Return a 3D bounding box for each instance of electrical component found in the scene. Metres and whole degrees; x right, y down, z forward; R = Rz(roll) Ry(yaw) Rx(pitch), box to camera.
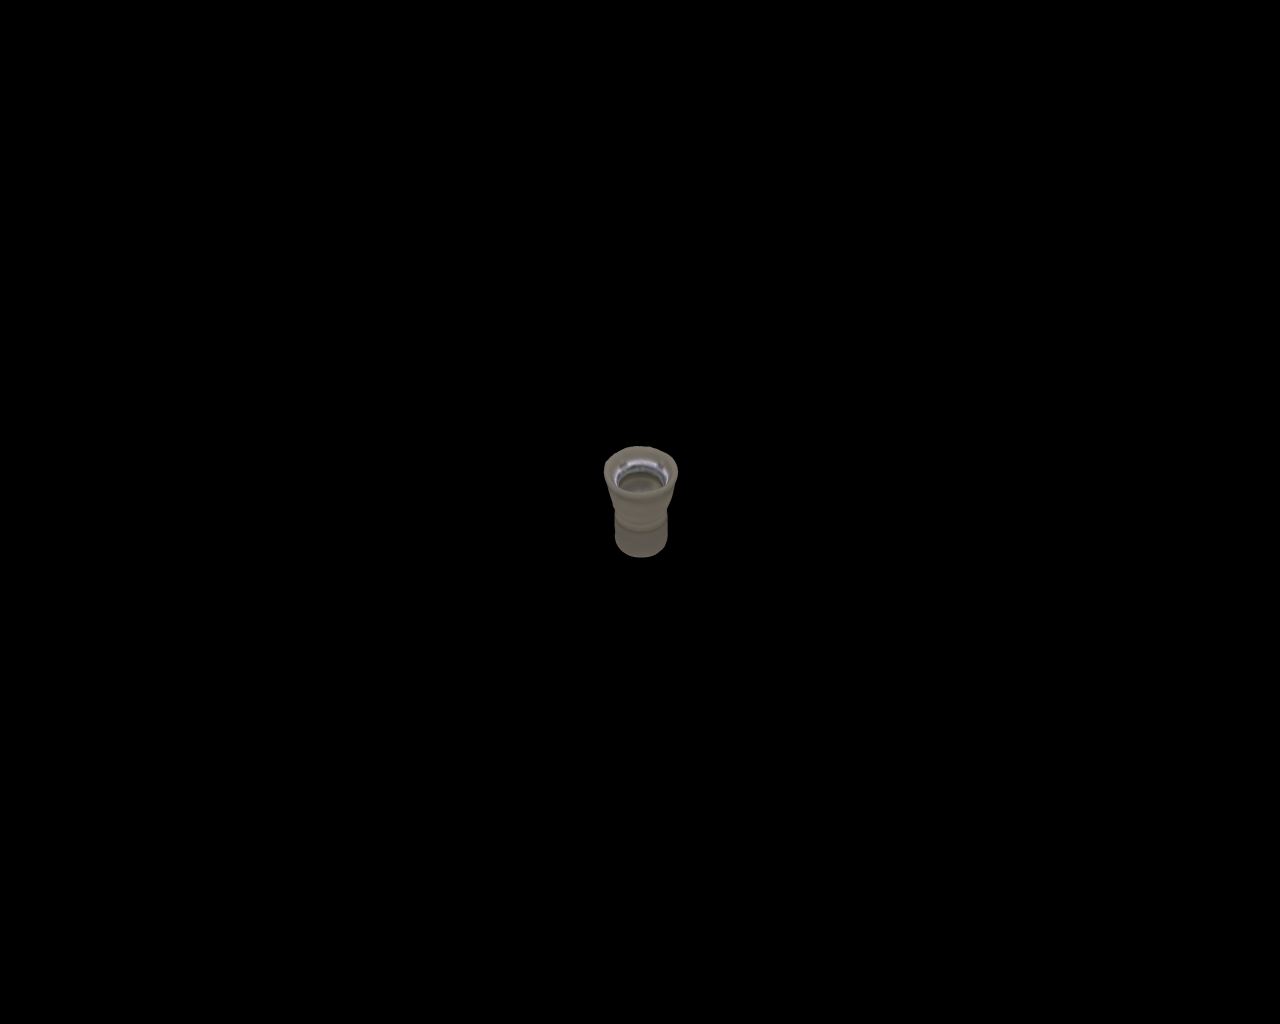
[{"bbox_3d":[0.001,-0.003,0.650,0.044,0.044,0.065,0,-45,0],"label":"electrical component"}]
